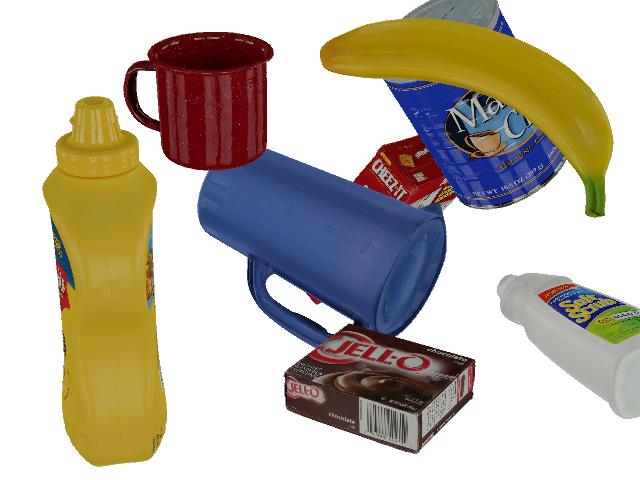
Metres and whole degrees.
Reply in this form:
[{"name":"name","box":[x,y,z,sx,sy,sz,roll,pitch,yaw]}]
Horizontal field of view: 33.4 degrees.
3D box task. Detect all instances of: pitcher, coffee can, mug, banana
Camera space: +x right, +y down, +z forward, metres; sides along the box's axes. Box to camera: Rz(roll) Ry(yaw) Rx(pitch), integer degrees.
[{"name":"pitcher","box":[-0.008,0.000,1.076,0.243,0.145,0.149,26,27,25]},{"name":"coffee can","box":[0.119,-0.109,0.831,0.103,0.102,0.140,0,-43,44]},{"name":"mug","box":[-0.093,-0.106,0.807,0.117,0.081,0.093,6,29,9]},{"name":"banana","box":[0.094,-0.091,0.625,0.198,0.069,0.037,32,-6,18]}]

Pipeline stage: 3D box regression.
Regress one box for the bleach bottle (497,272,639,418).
[{"name":"bleach bottle","box":[0.242,0.083,1.018,0.102,0.068,0.251,-14,20,-21]}]

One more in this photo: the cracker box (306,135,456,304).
[{"name":"cracker box","box":[0.075,-0.033,1.251,0.163,0.072,0.214,-23,-22,-50]}]

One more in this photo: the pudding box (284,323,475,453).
[{"name":"pudding box","box":[0.044,0.105,0.779,0.114,0.039,0.089,16,29,30]}]

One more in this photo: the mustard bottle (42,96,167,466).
[{"name":"mustard bottle","box":[-0.114,0.017,0.567,0.058,0.192,0.096,-4,27,-12]}]
